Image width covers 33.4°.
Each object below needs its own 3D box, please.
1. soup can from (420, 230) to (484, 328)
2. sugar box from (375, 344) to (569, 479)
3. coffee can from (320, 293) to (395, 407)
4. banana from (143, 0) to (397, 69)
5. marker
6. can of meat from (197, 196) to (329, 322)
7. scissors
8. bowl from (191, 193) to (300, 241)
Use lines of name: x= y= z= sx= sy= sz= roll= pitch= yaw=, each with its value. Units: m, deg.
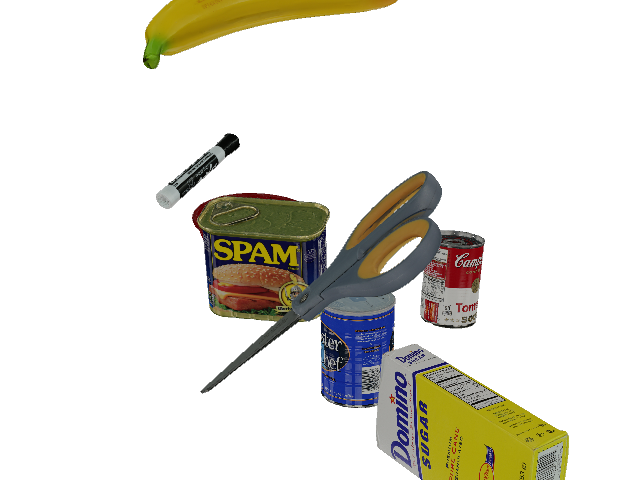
soup can: x=0.155 y=0.046 z=1.263 sx=0.068 sy=0.102 sz=0.068 roll=3 pitch=15 yaw=-1
sugar box: x=0.114 y=0.159 z=0.846 sx=0.048 sy=0.093 sz=0.176 roll=-13 pitch=25 yaw=-36
coffee can: x=0.051 y=0.143 z=1.459 sx=0.103 sy=0.140 sz=0.103 roll=-1 pitch=18 yaw=0
banana: x=-0.043 y=-0.160 z=0.746 sx=0.197 sy=0.070 sz=0.037 roll=-21 pitch=-36 yaw=-20
marker: x=-0.120 y=-0.072 z=1.067 sx=0.020 sy=0.020 sz=0.121 roll=0 pitch=35 yaw=40
can of meat: x=-0.044 y=0.016 z=0.859 sx=0.102 sy=0.084 sz=0.057 roll=5 pitch=30 yaw=11
scissors: x=0.003 y=0.039 z=0.637 sx=0.016 sy=0.202 sz=0.096 roll=41 pitch=5 yaw=-22
bowl: x=-0.079 y=-0.003 z=1.321 sx=0.162 sy=0.055 sz=0.162 roll=4 pitch=25 yaw=-2
